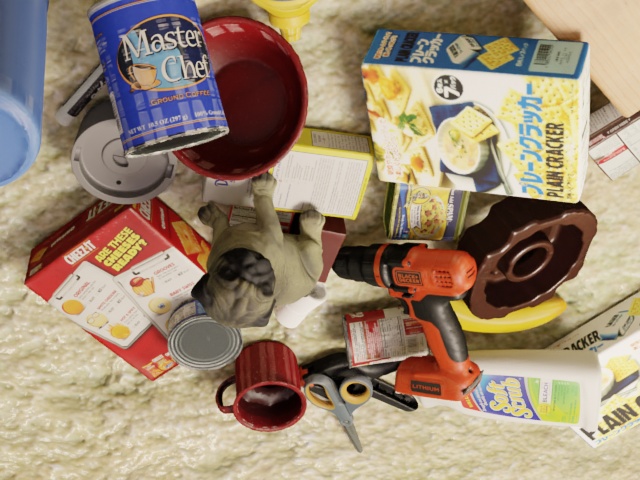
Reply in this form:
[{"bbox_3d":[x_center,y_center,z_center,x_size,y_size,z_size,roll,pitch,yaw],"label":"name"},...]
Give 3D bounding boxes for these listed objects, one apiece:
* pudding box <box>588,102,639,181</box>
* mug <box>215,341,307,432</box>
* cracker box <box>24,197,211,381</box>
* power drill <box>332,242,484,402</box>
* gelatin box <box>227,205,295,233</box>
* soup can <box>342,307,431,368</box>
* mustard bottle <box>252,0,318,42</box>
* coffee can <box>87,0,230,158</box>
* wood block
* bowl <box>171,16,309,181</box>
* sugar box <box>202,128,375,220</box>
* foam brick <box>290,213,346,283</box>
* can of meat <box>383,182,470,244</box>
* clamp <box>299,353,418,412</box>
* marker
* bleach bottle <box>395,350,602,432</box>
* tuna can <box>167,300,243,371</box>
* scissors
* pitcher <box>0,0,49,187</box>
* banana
[{"bbox_3d":[0.333,-0.116,1.157,0.090,0.039,0.113,-33,153,18],"label":"pudding box"},{"bbox_3d":[-0.077,0.187,1.356,0.117,0.081,0.093,-19,129,9],"label":"mug"},{"bbox_3d":[-0.204,0.049,1.234,0.164,0.072,0.213,-33,125,18],"label":"cracker box"},{"bbox_3d":[0.105,0.090,1.230,0.185,0.057,0.187,4,121,38],"label":"power drill"},{"bbox_3d":[-0.073,-0.013,1.224,0.073,0.030,0.089,8,128,-11],"label":"gelatin box"},{"bbox_3d":[0.082,0.119,1.328,0.102,0.068,0.068,-8,130,-1],"label":"soup can"},{"bbox_3d":[-0.034,-0.273,0.994,0.096,0.058,0.192,-6,130,-2],"label":"mustard bottle"},{"bbox_3d":[-0.152,-0.158,1.005,0.103,0.103,0.140,-14,90,5],"label":"coffee can"},{"bbox_3d":[0.271,-0.229,1.047,0.090,0.091,0.205,-37,125,22],"label":"wood block"},{"bbox_3d":[-0.083,-0.140,1.071,0.162,0.055,0.162,1,94,14],"label":"bowl"},{"bbox_3d":[-0.036,-0.078,1.166,0.176,0.048,0.093,9,128,-9],"label":"sugar box"},{"bbox_3d":[-0.008,0.002,1.230,0.053,0.051,0.078,12,128,-15],"label":"foam brick"},{"bbox_3d":[0.119,-0.045,1.203,0.084,0.057,0.102,1,130,-6],"label":"can of meat"},{"bbox_3d":[0.059,0.187,1.402,0.171,0.039,0.120,-3,126,3],"label":"clamp"},{"bbox_3d":[-0.229,-0.162,1.088,0.020,0.020,0.121,34,119,-29],"label":"marker"},{"bbox_3d":[0.221,0.187,1.341,0.251,0.068,0.102,0,118,6],"label":"bleach bottle"},{"bbox_3d":[-0.132,0.108,1.221,0.086,0.034,0.086,-5,128,-6],"label":"tuna can"},{"bbox_3d":[0.049,0.228,1.409,0.096,0.016,0.201,-17,137,23],"label":"scissors"},{"bbox_3d":[-0.309,-0.150,0.942,0.145,0.243,0.149,-12,135,-5],"label":"pitcher"},{"bbox_3d":[0.211,0.087,1.336,0.197,0.037,0.070,12,129,-16],"label":"banana"}]
